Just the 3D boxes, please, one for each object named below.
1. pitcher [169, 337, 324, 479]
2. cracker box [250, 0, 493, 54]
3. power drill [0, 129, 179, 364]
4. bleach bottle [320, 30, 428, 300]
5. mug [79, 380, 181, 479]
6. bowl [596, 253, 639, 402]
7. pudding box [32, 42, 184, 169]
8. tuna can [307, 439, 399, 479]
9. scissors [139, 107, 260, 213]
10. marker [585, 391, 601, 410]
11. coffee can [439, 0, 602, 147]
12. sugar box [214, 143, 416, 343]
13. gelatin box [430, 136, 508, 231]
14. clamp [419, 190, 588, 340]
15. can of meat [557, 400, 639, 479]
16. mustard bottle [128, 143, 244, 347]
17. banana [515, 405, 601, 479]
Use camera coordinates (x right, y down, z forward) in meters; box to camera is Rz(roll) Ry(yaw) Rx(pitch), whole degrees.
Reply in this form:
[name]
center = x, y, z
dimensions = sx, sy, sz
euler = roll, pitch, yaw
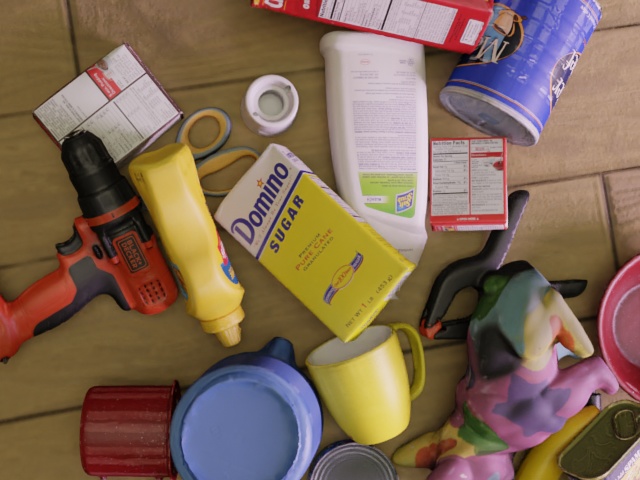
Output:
[pitcher]
center = -0.064, 0.170, 0.902
dimensions = 0.145, 0.243, 0.149
euler = -23, 84, -3
[cracker box]
center = 0.053, -0.271, 0.992
dimensions = 0.213, 0.072, 0.164
euler = 11, 57, -4
[power drill]
center = -0.244, 0.014, 0.968
dimensions = 0.187, 0.057, 0.184
euler = -25, 106, -4
[bleach bottle]
center = 0.052, -0.069, 1.017
dimensions = 0.102, 0.068, 0.251
euler = 0, 90, -6
[mug]
center = -0.171, 0.185, 0.970
dimensions = 0.081, 0.093, 0.117
euler = 0, 90, -1
[bowl]
center = 0.339, 0.085, 1.041
dimensions = 0.162, 0.055, 0.162
euler = 0, 87, -6
[pudding box]
center = -0.199, -0.118, 1.005
dimensions = 0.113, 0.039, 0.090
euler = -39, 94, -3
[tuna can]
center = 0.031, 0.234, 1.014
dimensions = 0.086, 0.034, 0.086
euler = 0, 87, -6
[scissors]
center = -0.155, -0.064, 1.017
dimensions = 0.201, 0.016, 0.096
euler = -16, 91, -7
[marker]
center = 0.270, 0.206, 1.047
dimensions = 0.020, 0.020, 0.121
euler = -3, 88, -6
[coffee can]
center = 0.190, -0.174, 1.015
dimensions = 0.103, 0.103, 0.140
euler = 29, 85, -4
[sugar box]
center = -0.007, 0.001, 0.982
dimensions = 0.176, 0.048, 0.093
euler = 42, 101, 12
[gelatin box]
center = 0.143, -0.054, 1.024
dimensions = 0.073, 0.030, 0.089
euler = -1, 74, 11
[clamp]
center = 0.164, 0.032, 1.035
dimensions = 0.171, 0.039, 0.120
euler = -27, 89, -11
[can of meat]
center = 0.282, 0.216, 1.001
dimensions = 0.102, 0.058, 0.084
euler = -39, 117, -22
[mustard bottle]
center = -0.114, 0.010, 0.974
dimensions = 0.058, 0.096, 0.191
euler = -21, 104, -6
[banana]
center = 0.214, 0.248, 1.029
dimensions = 0.069, 0.037, 0.198
euler = 15, 90, -10
